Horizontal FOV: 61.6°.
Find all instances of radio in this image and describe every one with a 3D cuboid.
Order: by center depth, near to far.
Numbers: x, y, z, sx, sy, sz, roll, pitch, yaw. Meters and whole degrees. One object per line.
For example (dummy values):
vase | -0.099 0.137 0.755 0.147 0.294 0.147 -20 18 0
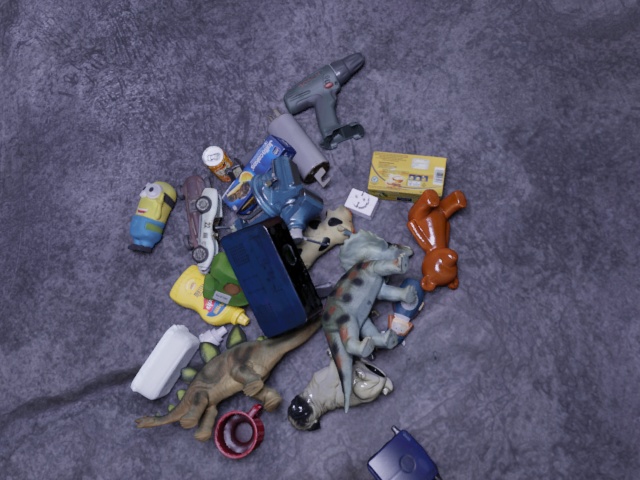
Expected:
radio | -0.096 0.072 1.093 0.131 0.073 0.229 -23 94 34

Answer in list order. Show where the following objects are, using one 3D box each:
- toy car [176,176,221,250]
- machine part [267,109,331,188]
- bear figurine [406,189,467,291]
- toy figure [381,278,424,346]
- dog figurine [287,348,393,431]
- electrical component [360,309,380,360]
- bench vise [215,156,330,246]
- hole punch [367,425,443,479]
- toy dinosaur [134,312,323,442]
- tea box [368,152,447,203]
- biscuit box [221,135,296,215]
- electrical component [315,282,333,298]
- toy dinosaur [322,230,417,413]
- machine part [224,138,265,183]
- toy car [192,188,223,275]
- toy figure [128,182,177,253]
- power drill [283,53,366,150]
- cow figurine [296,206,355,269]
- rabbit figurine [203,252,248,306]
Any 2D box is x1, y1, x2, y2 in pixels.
toy car | -0.299 -0.065 1.315 0.089 0.053 0.202 -12 71 3
machine part | -0.053 -0.222 1.303 0.079 0.079 0.243 -36 73 -1
bear figurine | 0.259 0.004 1.156 0.120 0.132 0.196 2 63 -28
toy figure | 0.179 0.159 1.164 0.064 0.057 0.154 16 79 32
dog figurine | 0.039 0.334 1.128 0.172 0.121 0.190 29 95 20
electrical component | 0.110 0.198 1.159 0.045 0.078 0.102 -17 64 -24
bench vise | -0.106 -0.060 1.185 0.241 0.128 0.224 -32 65 27
hole punch | 0.163 0.452 1.069 0.116 0.092 0.142 -40 68 -7
toy dinosaur | -0.162 0.268 1.132 0.471 0.104 0.199 -23 39 -12
tea box | 0.201 -0.141 1.239 0.170 0.068 0.098 9 76 13
biscuit box | -0.145 -0.152 1.270 0.059 0.063 0.202 46 108 20
electrical component | -0.033 0.111 1.199 0.119 0.048 0.074 -17 116 -3
toy dinosaur | 0.074 0.132 1.098 0.192 0.131 0.405 8 55 45
machine part | -0.167 -0.186 1.319 0.139 0.084 0.039 -43 46 -12
toy car | -0.257 -0.020 1.239 0.056 0.073 0.201 1 80 1
toy figure | -0.413 -0.057 1.318 0.082 0.089 0.180 13 85 12
power drill | 0.037 -0.339 1.319 0.232 0.086 0.207 -23 75 4
cow figurine | -0.003 -0.004 1.228 0.195 0.085 0.127 -44 66 -7
rabbit figurine | -0.169 0.057 1.216 0.159 0.121 0.170 16 40 -5
